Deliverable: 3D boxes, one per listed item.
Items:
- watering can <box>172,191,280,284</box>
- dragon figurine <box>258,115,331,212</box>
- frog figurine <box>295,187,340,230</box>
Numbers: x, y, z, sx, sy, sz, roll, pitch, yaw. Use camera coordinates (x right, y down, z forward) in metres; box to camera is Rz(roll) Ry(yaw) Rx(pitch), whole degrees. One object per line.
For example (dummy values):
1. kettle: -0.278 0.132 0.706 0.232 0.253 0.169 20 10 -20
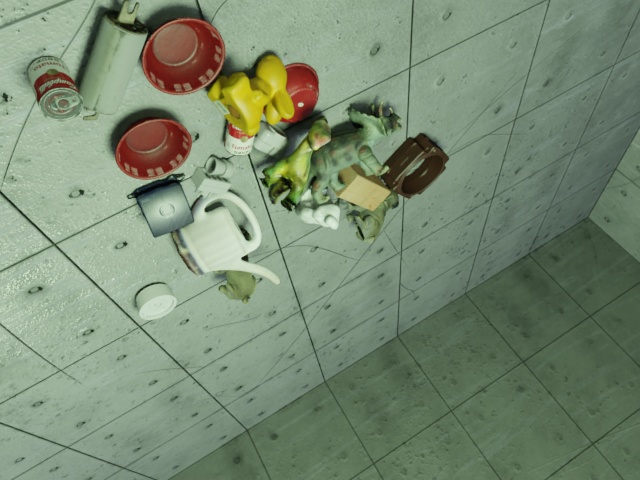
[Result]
1. watering can: -0.255 0.029 1.397 0.225 0.106 0.341 -26 119 -5
2. dragon figurine: -0.045 -0.206 1.316 0.244 0.122 0.409 -54 -171 -7
3. frog figurine: 0.005 -0.077 1.534 0.137 0.162 0.121 12 126 -51
